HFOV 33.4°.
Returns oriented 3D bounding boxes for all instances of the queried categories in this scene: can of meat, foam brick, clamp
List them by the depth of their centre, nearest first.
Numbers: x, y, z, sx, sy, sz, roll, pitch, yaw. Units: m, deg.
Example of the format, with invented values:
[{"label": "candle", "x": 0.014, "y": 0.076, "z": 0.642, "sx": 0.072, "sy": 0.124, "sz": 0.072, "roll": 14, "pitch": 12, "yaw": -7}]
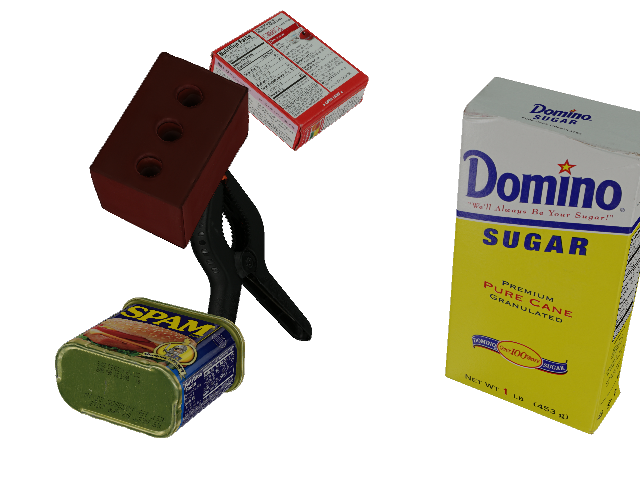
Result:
[{"label": "foam brick", "x": -0.077, "y": -0.047, "z": 0.557, "sx": 0.053, "sy": 0.078, "sz": 0.051, "roll": 24, "pitch": -21, "yaw": 6}, {"label": "can of meat", "x": -0.116, "y": 0.085, "z": 0.723, "sx": 0.102, "sy": 0.057, "sz": 0.083, "roll": 12, "pitch": 22, "yaw": 23}, {"label": "clamp", "x": -0.075, "y": 0.027, "z": 1.043, "sx": 0.036, "sy": 0.210, "sz": 0.164, "roll": -10, "pitch": 0, "yaw": 35}]

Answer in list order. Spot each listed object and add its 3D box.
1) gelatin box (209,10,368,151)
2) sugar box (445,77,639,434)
[{"label": "gelatin box", "x": -0.023, "y": -0.114, "z": 0.753, "sx": 0.073, "sy": 0.089, "sz": 0.030, "roll": -39, "pitch": -19, "yaw": -32}, {"label": "sugar box", "x": 0.117, "y": 0.011, "z": 0.554, "sx": 0.093, "sy": 0.176, "sz": 0.048, "roll": 19, "pitch": 42, "yaw": 27}]
